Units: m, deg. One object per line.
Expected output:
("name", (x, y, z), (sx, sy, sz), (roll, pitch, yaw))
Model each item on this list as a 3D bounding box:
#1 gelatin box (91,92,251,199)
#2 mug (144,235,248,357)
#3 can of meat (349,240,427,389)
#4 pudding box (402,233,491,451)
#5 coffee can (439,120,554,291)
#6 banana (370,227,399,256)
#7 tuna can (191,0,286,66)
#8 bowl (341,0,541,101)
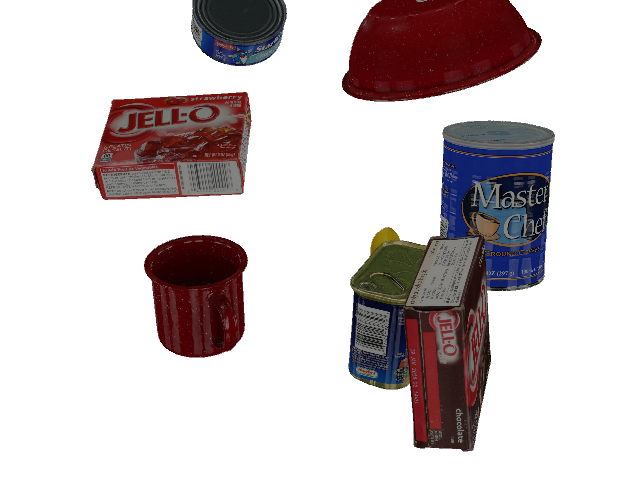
("gelatin box", (-0.089, -0.059, 0.656), (0.089, 0.030, 0.073), (-2, 40, 4))
("mug", (-0.105, 0.058, 0.967), (0.093, 0.081, 0.117), (-18, 35, -28))
("can of meat", (0.060, 0.059, 0.860), (0.057, 0.084, 0.102), (13, 27, 18))
("pudding box", (0.077, 0.057, 0.631), (0.039, 0.090, 0.113), (0, 21, 13))
("coffee can", (0.164, -0.035, 1.009), (0.103, 0.140, 0.103), (0, 17, 0))
("banana", (0.097, 0.034, 1.199), (0.069, 0.037, 0.198), (2, 24, -30))
("tuna can", (-0.075, -0.201, 0.976), (0.086, 0.086, 0.034), (0, -32, -11))
("bowl", (0.089, -0.165, 0.842), (0.162, 0.055, 0.162), (-14, 24, 6))
